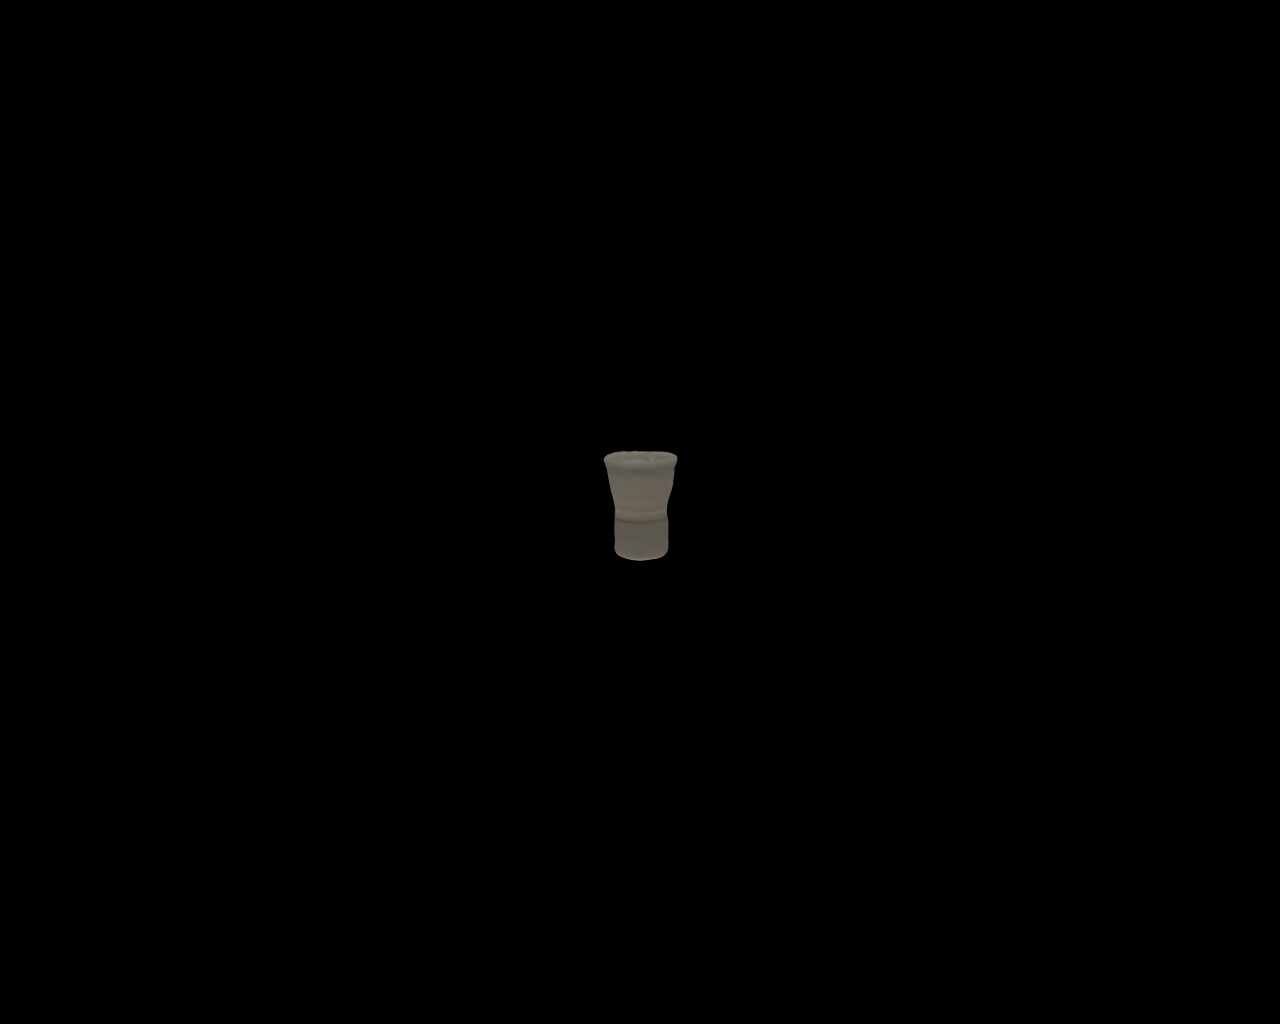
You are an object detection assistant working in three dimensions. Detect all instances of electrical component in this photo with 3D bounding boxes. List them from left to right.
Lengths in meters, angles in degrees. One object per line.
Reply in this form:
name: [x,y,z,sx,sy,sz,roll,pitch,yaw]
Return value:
electrical component: [0.001,-0.003,0.650,0.044,0.065,0.044,0,14,0]
